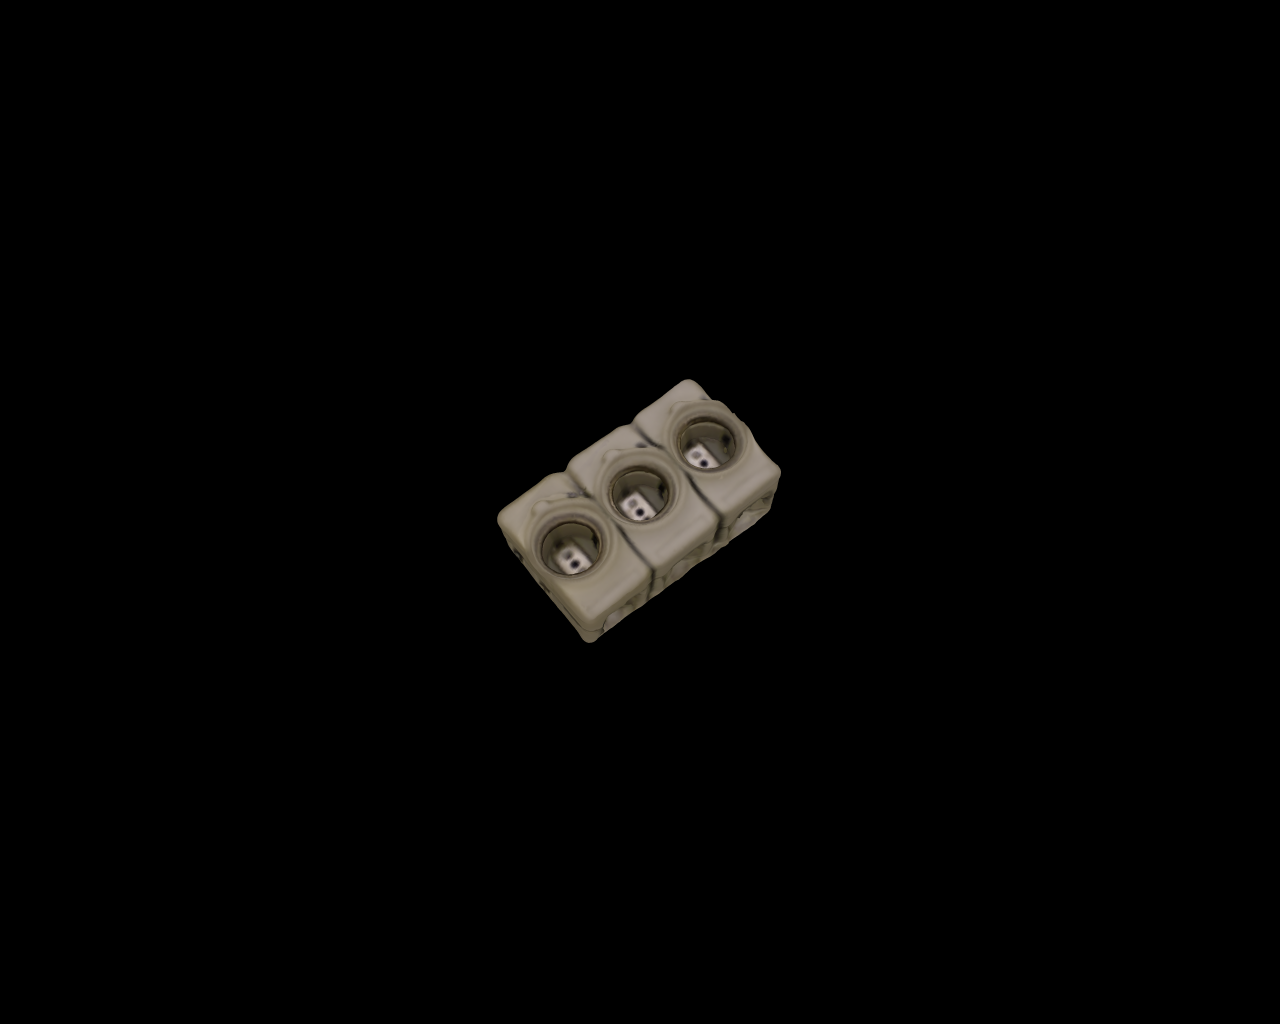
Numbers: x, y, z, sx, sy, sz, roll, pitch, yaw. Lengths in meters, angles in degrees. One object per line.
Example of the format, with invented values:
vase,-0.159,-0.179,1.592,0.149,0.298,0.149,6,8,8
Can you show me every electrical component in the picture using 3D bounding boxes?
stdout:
electrical component,0.001,-0.003,0.650,0.150,0.089,0.061,-37,-19,-15
